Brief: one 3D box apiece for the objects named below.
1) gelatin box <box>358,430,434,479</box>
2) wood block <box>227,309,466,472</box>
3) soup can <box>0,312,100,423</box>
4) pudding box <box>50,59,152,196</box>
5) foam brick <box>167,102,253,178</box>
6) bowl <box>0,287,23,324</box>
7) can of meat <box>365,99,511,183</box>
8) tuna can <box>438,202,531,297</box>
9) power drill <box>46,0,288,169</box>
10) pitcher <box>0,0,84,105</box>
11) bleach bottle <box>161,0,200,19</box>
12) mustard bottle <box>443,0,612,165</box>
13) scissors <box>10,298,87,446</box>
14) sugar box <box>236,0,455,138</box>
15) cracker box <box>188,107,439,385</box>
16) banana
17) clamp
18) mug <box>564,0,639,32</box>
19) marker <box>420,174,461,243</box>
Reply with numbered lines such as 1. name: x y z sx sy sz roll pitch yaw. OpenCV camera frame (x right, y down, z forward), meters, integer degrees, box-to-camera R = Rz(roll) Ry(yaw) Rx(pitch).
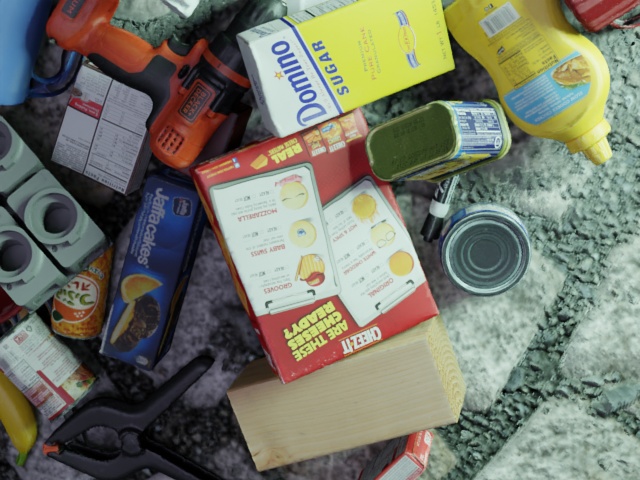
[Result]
1. gelatin box: 0.073 0.230 1.066 0.030 0.073 0.089 42 109 -2
2. wood block: 0.028 0.147 1.045 0.206 0.090 0.091 -18 100 18
3. soup can: -0.289 0.132 1.112 0.069 0.068 0.102 -40 98 20
4. pudding box: -0.208 -0.112 1.058 0.090 0.039 0.114 25 111 5
5. foam brick: -0.106 -0.100 1.030 0.051 0.053 0.078 23 108 6
6. bowl: -0.356 0.007 1.117 0.162 0.055 0.162 3 106 12
7. can of meat: 0.103 -0.087 0.947 0.102 0.083 0.057 -20 82 39
8. tuna can: 0.154 0.010 1.000 0.086 0.033 0.086 1 107 4
9. power drill: -0.141 -0.186 0.967 0.188 0.057 0.184 39 103 10
10. pitcher: -0.295 -0.255 1.002 0.145 0.149 0.243 31 107 20
11. bleach bottle: -0.045 -0.293 0.907 0.102 0.068 0.251 35 87 4
12. mustard bottle: 0.197 -0.148 0.938 0.096 0.058 0.191 -32 96 32
13. scissors: -0.312 0.146 1.165 0.096 0.016 0.202 -4 103 12
14. sugar box: 0.024 -0.164 0.933 0.176 0.048 0.093 -25 119 -12
15. cracker box: -0.007 0.001 0.996 0.164 0.072 0.213 -23 100 -9
16. banana: -0.366 0.160 1.171 0.070 0.037 0.198 -30 96 19
17. clamp: -0.193 0.200 1.138 0.210 0.036 0.164 0 103 8
18. mug: 0.248 -0.223 0.899 0.082 0.093 0.117 -32 132 24
19. marker: 0.120 -0.054 1.005 0.020 0.020 0.121 20 109 7
